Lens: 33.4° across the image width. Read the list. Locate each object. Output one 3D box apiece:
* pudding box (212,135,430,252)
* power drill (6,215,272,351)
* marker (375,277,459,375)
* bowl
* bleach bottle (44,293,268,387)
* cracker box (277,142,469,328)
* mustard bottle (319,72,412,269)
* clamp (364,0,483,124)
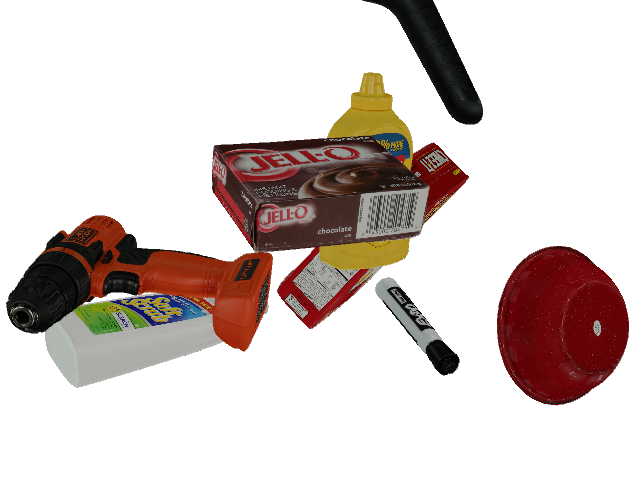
[{"bbox_3d":[-0.002,-0.032,0.663,0.113,0.039,0.090,-4,28,-22],"label":"pudding box"},{"bbox_3d":[-0.141,0.038,0.868,0.187,0.057,0.184,12,23,5],"label":"power drill"},{"bbox_3d":[0.074,0.065,0.822,0.020,0.020,0.121,0,27,-23],"label":"marker"},{"bbox_3d":[0.254,0.086,1.061,0.161,0.162,0.055,0,-1,-31],"label":"bowl"},{"bbox_3d":[-0.179,0.095,1.222,0.250,0.068,0.103,-13,32,-31],"label":"bleach bottle"},{"bbox_3d":[0.060,-0.008,1.272,0.214,0.072,0.164,-48,-7,34],"label":"cracker box"},{"bbox_3d":[0.048,-0.070,1.064,0.096,0.192,0.058,-8,18,-31],"label":"mustard bottle"},{"bbox_3d":[0.059,-0.185,0.754,0.210,0.164,0.036,26,-26,-10],"label":"clamp"}]
